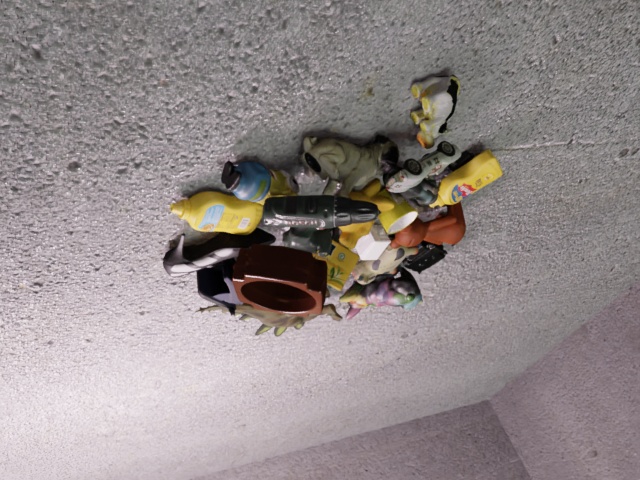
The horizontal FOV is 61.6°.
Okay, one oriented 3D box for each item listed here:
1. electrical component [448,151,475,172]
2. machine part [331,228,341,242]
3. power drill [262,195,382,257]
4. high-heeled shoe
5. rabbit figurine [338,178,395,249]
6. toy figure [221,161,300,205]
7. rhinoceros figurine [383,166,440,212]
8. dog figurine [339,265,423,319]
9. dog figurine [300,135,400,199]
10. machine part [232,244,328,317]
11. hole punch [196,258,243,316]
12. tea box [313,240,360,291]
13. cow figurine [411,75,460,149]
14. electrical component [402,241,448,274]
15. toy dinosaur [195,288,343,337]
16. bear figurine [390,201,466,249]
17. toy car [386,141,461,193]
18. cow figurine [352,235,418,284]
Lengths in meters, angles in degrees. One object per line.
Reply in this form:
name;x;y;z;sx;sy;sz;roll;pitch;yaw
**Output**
electrical component;0.356;-0.193;1.336;0.063;0.021;0.094;-41;142;24
machine part;-0.003;-0.004;1.368;0.139;0.039;0.084;-13;151;-18
power drill;-0.002;-0.029;1.116;0.232;0.086;0.207;4;165;-3
high-heeled shoe;-0.232;0.037;1.239;0.249;0.086;0.145;2;135;-20
rabbit figurine;0.087;-0.064;1.226;0.162;0.122;0.173;-28;167;4
toy figure;-0.122;-0.112;1.104;0.180;0.082;0.089;6;152;-45
rhinoceros figurine;0.217;-0.124;1.262;0.190;0.112;0.073;11;118;-45
dog figurine;0.171;0.168;1.598;0.219;0.192;0.108;-27;118;-7
dog figurine;0.068;-0.185;1.129;0.190;0.121;0.172;-43;129;-19
machine part;-0.085;0.091;1.195;0.202;0.087;0.200;7;152;4
hole punch;-0.225;0.095;1.292;0.092;0.142;0.115;-40;132;17
tea box;-0.002;0.039;1.287;0.098;0.170;0.068;-61;-178;-5
cow figurine;0.245;-0.268;1.126;0.098;0.068;0.167;-26;149;-7
electrical component;0.302;0.039;1.600;0.115;0.058;0.134;-40;144;20
toy dinosaur;-0.118;0.201;1.530;0.471;0.105;0.198;18;133;-40
bear figurine;0.284;-0.040;1.443;0.196;0.132;0.120;0;142;-7
toy car;0.220;-0.154;1.142;0.202;0.056;0.073;-31;176;-33
cow figurine;0.169;0.061;1.525;0.127;0.085;0.195;4;141;-44
